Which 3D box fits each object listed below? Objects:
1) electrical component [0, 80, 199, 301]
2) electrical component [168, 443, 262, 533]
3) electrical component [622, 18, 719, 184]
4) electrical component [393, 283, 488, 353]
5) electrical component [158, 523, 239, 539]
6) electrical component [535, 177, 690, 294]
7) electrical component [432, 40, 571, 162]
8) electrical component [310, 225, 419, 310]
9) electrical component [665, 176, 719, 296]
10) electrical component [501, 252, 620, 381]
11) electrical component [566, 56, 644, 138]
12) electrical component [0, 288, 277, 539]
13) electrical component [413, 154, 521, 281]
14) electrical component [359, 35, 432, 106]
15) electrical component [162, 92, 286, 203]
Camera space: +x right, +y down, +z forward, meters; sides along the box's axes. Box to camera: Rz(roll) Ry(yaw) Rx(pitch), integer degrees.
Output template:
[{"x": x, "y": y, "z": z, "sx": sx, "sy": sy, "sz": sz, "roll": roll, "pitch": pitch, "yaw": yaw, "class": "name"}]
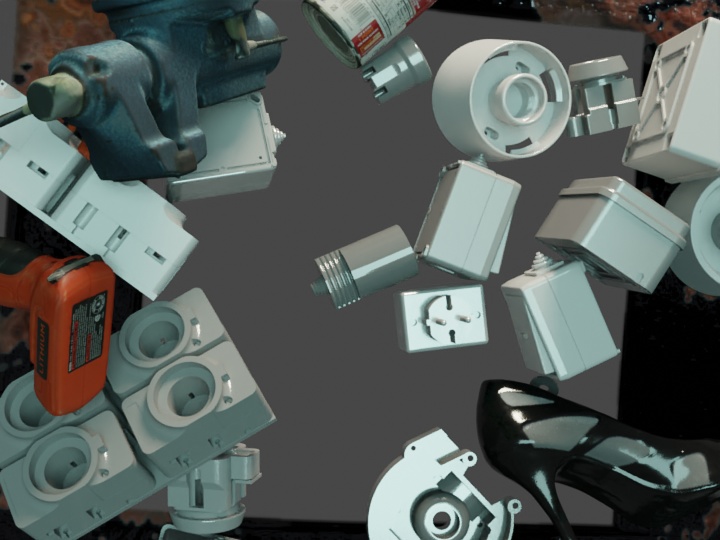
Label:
[{"x": -0.205, "y": -0.059, "z": 0.776, "sx": 0.186, "sy": 0.105, "sz": 0.060, "roll": 37, "pitch": 85, "yaw": -7, "class": "electrical component"}, {"x": -0.115, "y": 0.164, "z": 0.815, "sx": 0.078, "sy": 0.058, "sz": 0.057, "roll": 1, "pitch": 95, "yaw": 14, "class": "electrical component"}, {"x": 0.261, "y": -0.129, "z": 0.843, "sx": 0.056, "sy": 0.109, "sz": 0.108, "roll": 18, "pitch": 88, "yaw": -6, "class": "electrical component"}, {"x": 0.066, "y": 0.037, "z": 0.831, "sx": 0.066, "sy": 0.077, "sz": 0.047, "roll": -6, "pitch": 92, "yaw": -8, "class": "electrical component"}, {"x": -0.120, "y": 0.250, "z": 0.821, "sx": 0.100, "sy": 0.048, "sz": 0.099, "roll": 16, "pitch": 88, "yaw": -8, "class": "electrical component"}, {"x": 0.193, "y": -0.028, "z": 0.832, "sx": 0.078, "sy": 0.113, "sz": 0.057, "roll": 33, "pitch": 89, "yaw": -8, "class": "electrical component"}, {"x": 0.115, "y": -0.135, "z": 0.855, "sx": 0.099, "sy": 0.064, "sz": 0.099, "roll": -3, "pitch": 98, "yaw": -21, "class": "electrical component"}, {"x": 0.000, "y": 0.000, "z": 0.838, "sx": 0.081, "sy": 0.043, "sz": 0.043, "roll": -23, "pitch": 94, "yaw": -8, "class": "electrical component"}, {"x": 0.307, "y": -0.032, "z": 0.874, "sx": 0.108, "sy": 0.060, "sz": 0.108, "roll": 0, "pitch": 91, "yaw": -8, "class": "electrical component"}, {"x": 0.151, "y": 0.034, "z": 0.852, "sx": 0.061, "sy": 0.062, "sz": 0.096, "roll": -24, "pitch": 94, "yaw": -7, "class": "electrical component"}, {"x": 0.194, "y": -0.141, "z": 0.865, "sx": 0.066, "sy": 0.048, "sz": 0.055, "roll": -13, "pitch": 100, "yaw": -8, "class": "electrical component"}, {"x": -0.171, "y": 0.104, "z": 0.780, "sx": 0.186, "sy": 0.060, "sz": 0.105, "roll": -30, "pitch": 57, "yaw": -7, "class": "electrical component"}, {"x": 0.087, "y": -0.042, "z": 0.841, "sx": 0.061, "sy": 0.062, "sz": 0.096, "roll": 21, "pitch": 88, "yaw": -8, "class": "electrical component"}, {"x": 0.027, "y": -0.155, "z": 0.843, "sx": 0.046, "sy": 0.040, "sz": 0.040, "roll": -31, "pitch": 95, "yaw": -1, "class": "electrical component"}, {"x": -0.104, "y": -0.091, "z": 0.811, "sx": 0.096, "sy": 0.061, "sz": 0.061, "roll": -10, "pitch": 79, "yaw": -14, "class": "electrical component"}]
